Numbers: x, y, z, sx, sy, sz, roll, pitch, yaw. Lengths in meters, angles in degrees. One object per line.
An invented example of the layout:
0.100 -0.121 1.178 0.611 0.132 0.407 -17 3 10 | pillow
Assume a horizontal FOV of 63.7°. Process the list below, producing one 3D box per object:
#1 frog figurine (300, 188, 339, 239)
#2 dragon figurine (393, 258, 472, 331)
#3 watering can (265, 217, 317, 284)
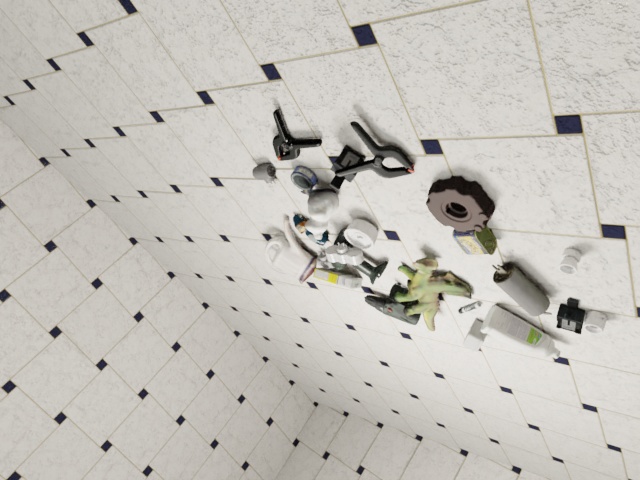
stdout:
0.005 -0.083 1.652 0.122 0.160 0.137 -8 177 10 | frog figurine
0.401 0.191 1.768 0.241 0.125 0.403 -8 134 40 | dragon figurine
-0.109 0.055 2.072 0.224 0.106 0.340 32 143 0 | watering can
